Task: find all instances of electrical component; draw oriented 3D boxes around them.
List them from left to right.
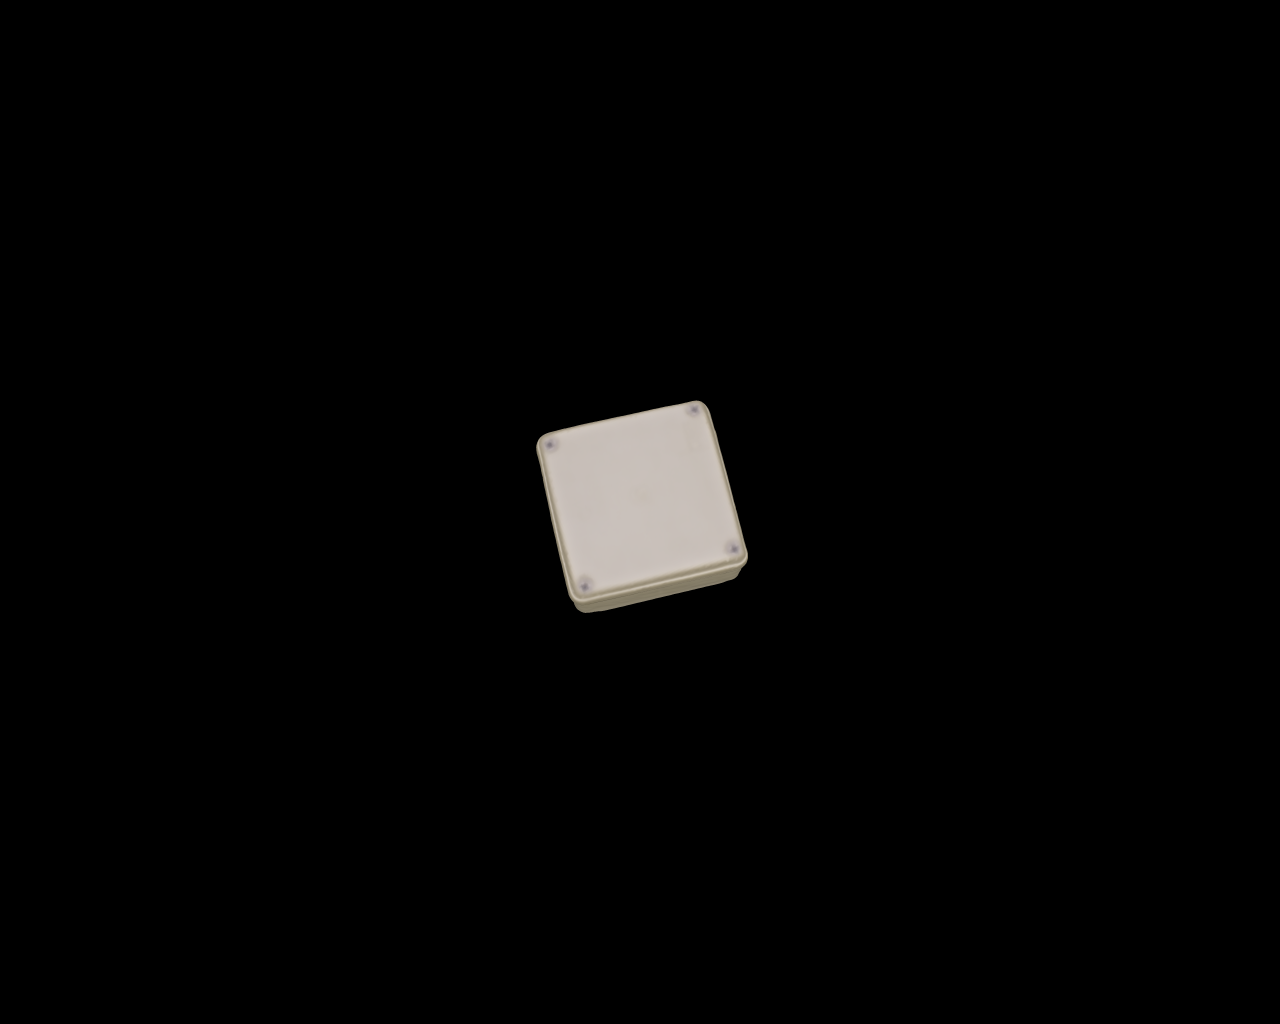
[{"bbox_3d":[0.001,-0.003,0.650,0.109,0.109,0.056,-13,-15,-4],"label":"electrical component"}]
